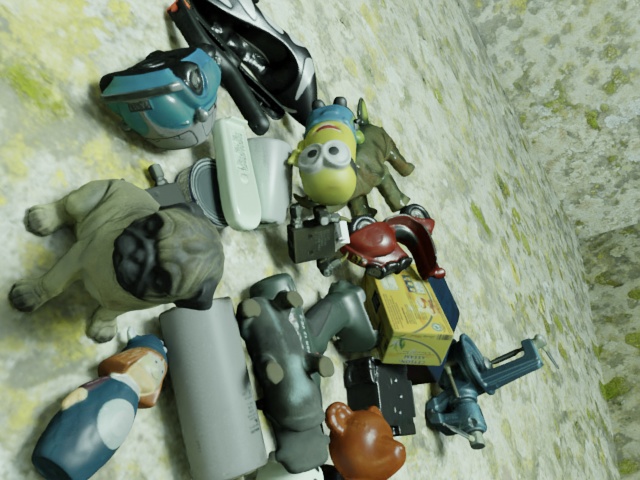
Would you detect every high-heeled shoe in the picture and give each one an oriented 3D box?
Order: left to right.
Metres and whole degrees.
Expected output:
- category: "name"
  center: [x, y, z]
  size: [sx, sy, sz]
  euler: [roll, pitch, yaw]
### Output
- category: "high-heeled shoe"
  center: [-0.090, -0.267, 0.789]
  size: [0.145, 0.086, 0.248]
  euler: [-37, 101, -52]

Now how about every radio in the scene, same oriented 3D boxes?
- category: "radio"
  center: [0.183, 0.149, 0.979]
  size: [0.131, 0.073, 0.229]
  euler: [61, 35, -16]

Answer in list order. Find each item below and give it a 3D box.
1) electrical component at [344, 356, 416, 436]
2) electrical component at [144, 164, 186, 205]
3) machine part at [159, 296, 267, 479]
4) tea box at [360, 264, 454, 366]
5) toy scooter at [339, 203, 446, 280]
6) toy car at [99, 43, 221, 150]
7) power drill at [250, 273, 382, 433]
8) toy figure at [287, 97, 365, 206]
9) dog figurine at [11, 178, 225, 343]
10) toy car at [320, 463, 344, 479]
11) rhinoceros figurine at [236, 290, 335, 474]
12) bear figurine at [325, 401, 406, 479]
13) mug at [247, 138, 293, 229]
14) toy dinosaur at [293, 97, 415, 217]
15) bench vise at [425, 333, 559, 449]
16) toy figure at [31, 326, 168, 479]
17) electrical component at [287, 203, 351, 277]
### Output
- category: "electrical component"
  center: [0.097, 0.240, 0.815]
  size: [0.134, 0.058, 0.115]
  euler: [21, 59, -50]
- category: "electrical component"
  center: [-0.176, -0.037, 0.586]
  size: [0.063, 0.021, 0.094]
  euler: [-25, 95, -57]
- category: "machine part"
  center: [-0.107, 0.147, 0.538]
  size: [0.079, 0.079, 0.243]
  euler: [0, 73, -56]
- category: "tea box"
  center: [0.128, 0.109, 0.832]
  size: [0.098, 0.068, 0.170]
  euler: [6, 34, -12]
- category: "toy scooter"
  center: [0.124, 0.015, 0.841]
  size: [0.184, 0.075, 0.135]
  euler: [-16, 62, -28]
- category: "toy car"
  center: [-0.165, -0.155, 0.607]
  size: [0.162, 0.109, 0.102]
  euler: [-75, 158, -58]
- category: "power drill"
  center: [-0.002, 0.147, 0.707]
  size: [0.207, 0.086, 0.232]
  euler: [-18, 86, -51]
- category: "toy figure"
  center: [0.016, -0.124, 0.731]
  size: [0.089, 0.082, 0.180]
  euler: [49, 28, -32]
- category: "dog figurine"
  center: [-0.147, -0.009, 0.457]
  size: [0.121, 0.191, 0.172]
  euler: [28, 50, -47]
- category: "toy car"
  center: [0.012, 0.369, 0.625]
  size: [0.089, 0.053, 0.202]
  euler: [37, 44, -46]
- category: "rhinoceros figurine"
  center: [-0.042, 0.144, 0.564]
  size: [0.073, 0.112, 0.190]
  euler: [-8, 64, -33]
- category: "bear figurine"
  center: [0.069, 0.279, 0.590]
  size: [0.120, 0.132, 0.196]
  euler: [30, 57, -44]
- category: "mug"
  center: [-0.072, -0.068, 0.717]
  size: [0.109, 0.081, 0.107]
  euler: [30, 58, -64]
- category: "toy dinosaur"
  center: [0.063, -0.128, 0.925]
  size: [0.198, 0.105, 0.471]
  euler: [52, 28, -16]
- category: "bench vise"
  center: [0.298, 0.247, 0.962]
  size: [0.128, 0.241, 0.224]
  euler: [49, 22, -24]
- category: "toy figure"
  center: [-0.176, 0.137, 0.464]
  size: [0.154, 0.058, 0.064]
  euler: [-58, 162, -52]
- category: "electrical component"
  center: [-0.002, -0.001, 0.721]
  size: [0.078, 0.045, 0.102]
  euler: [-8, 118, -23]
